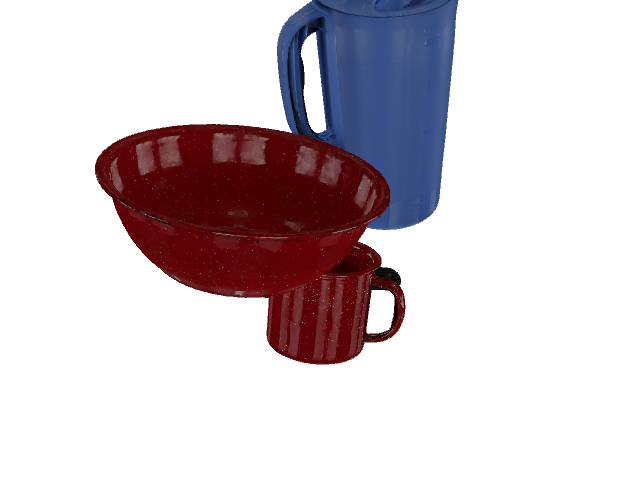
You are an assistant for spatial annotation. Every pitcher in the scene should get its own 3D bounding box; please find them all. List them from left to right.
[{"bbox_3d":[0.052,-0.131,1.012,0.149,0.243,0.144,9,37,15],"label":"pitcher"}]

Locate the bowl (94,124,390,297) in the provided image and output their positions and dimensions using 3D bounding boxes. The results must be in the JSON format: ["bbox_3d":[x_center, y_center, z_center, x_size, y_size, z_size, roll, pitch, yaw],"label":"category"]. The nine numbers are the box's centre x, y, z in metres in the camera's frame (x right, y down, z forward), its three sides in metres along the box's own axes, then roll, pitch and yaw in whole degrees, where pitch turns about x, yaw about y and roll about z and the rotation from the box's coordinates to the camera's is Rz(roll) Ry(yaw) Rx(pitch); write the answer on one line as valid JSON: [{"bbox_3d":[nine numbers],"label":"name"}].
[{"bbox_3d":[-0.044,-0.013,0.593,0.162,0.055,0.162,6,24,-3],"label":"bowl"}]

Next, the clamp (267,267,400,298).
[{"bbox_3d":[-0.038,0.047,1.177,0.210,0.036,0.164,17,31,26],"label":"clamp"}]

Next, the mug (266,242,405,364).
[{"bbox_3d":[0.011,0.050,0.863,0.117,0.081,0.093,9,20,10],"label":"mug"}]
